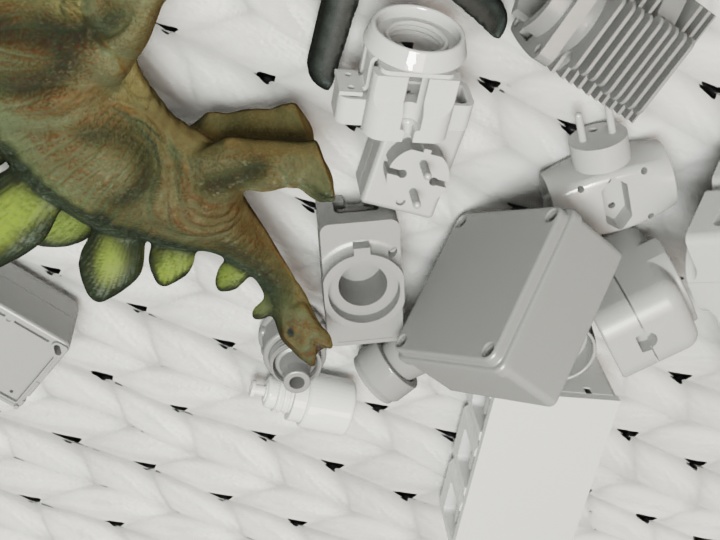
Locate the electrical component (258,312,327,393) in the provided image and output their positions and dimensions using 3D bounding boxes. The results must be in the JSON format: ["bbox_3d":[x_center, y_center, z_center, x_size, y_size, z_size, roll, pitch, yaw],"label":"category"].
[{"bbox_3d":[-0.043,0.057,0.716,0.048,0.062,0.048,-3,120,-5],"label":"electrical component"}]

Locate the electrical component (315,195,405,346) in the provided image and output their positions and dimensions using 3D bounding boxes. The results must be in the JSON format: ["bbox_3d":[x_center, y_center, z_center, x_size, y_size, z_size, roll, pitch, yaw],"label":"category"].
[{"bbox_3d":[0.000,0.000,0.691,0.050,0.055,0.089,-5,121,-3],"label":"electrical component"}]

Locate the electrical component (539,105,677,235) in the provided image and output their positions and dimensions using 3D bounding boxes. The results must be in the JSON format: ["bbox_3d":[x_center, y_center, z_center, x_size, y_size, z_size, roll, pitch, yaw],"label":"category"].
[{"bbox_3d":[0.153,-0.066,0.676,0.077,0.043,0.079,-16,121,3],"label":"electrical component"}]

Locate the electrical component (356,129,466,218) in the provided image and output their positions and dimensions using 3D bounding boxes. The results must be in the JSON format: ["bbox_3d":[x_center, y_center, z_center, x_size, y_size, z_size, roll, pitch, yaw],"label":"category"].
[{"bbox_3d":[0.032,-0.063,0.645,0.047,0.076,0.065,13,118,-13],"label":"electrical component"}]

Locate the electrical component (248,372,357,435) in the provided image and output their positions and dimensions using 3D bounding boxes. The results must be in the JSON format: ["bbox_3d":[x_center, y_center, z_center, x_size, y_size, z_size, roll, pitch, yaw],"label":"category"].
[{"bbox_3d":[-0.038,0.090,0.748,0.078,0.040,0.040,14,118,-14],"label":"electrical component"}]

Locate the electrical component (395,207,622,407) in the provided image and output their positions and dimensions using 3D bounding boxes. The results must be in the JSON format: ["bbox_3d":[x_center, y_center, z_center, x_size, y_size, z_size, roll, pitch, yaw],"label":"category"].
[{"bbox_3d":[0.089,0.021,0.661,0.056,0.109,0.108,35,73,-26],"label":"electrical component"}]

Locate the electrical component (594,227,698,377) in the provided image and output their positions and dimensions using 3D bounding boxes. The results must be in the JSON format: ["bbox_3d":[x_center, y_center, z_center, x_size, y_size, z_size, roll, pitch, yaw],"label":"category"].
[{"bbox_3d":[0.177,0.017,0.698,0.059,0.095,0.053,-27,119,10],"label":"electrical component"}]

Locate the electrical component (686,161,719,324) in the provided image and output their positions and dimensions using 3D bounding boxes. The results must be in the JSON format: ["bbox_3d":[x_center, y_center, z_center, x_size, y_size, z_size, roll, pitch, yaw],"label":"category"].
[{"bbox_3d":[0.274,0.015,0.693,0.060,0.105,0.186,-3,130,41],"label":"electrical component"}]

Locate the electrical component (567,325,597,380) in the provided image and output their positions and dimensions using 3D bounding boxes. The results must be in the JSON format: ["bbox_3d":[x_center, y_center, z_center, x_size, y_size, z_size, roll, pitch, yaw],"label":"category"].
[{"bbox_3d":[0.111,0.044,0.717,0.079,0.077,0.044,-34,118,14],"label":"electrical component"}]

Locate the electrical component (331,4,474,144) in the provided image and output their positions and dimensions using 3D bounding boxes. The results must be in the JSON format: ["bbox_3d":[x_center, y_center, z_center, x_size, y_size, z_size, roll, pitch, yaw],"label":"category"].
[{"bbox_3d":[0.027,-0.110,0.597,0.078,0.058,0.057,2,132,-12],"label":"electrical component"}]

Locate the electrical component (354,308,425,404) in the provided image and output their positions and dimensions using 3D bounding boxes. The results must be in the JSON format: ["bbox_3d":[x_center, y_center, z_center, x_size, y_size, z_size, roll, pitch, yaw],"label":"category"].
[{"bbox_3d":[0.030,0.059,0.736,0.055,0.045,0.045,-39,117,16],"label":"electrical component"}]

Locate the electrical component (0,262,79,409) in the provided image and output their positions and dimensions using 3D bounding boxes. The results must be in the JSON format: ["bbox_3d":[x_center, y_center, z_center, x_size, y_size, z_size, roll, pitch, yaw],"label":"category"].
[{"bbox_3d":[-0.235,0.029,0.679,0.096,0.061,0.061,35,111,-23],"label":"electrical component"}]

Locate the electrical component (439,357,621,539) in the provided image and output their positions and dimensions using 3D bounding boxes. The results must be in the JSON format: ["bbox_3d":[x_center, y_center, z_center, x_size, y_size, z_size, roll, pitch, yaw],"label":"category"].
[{"bbox_3d":[0.118,0.132,0.778,0.089,0.061,0.150,5,120,-9],"label":"electrical component"}]
